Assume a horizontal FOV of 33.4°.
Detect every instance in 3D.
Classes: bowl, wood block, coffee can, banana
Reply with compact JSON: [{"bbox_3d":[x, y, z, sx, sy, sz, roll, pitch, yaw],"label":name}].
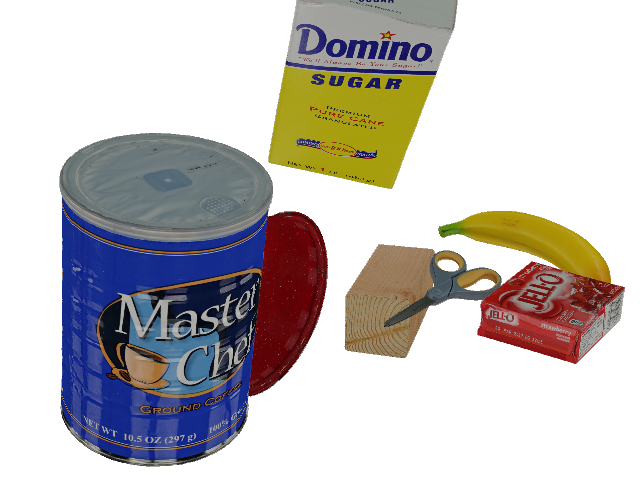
[{"bbox_3d":[-0.066,0.043,0.873,0.055,0.162,0.162,23,-13,-34],"label":"bowl"},{"bbox_3d":[0.104,0.084,1.555,0.091,0.090,0.205,6,21,14],"label":"wood block"},{"bbox_3d":[-0.082,0.029,0.550,0.102,0.140,0.103,6,30,-4],"label":"coffee can"},{"bbox_3d":[0.208,0.007,1.026,0.069,0.037,0.198,-39,37,-27],"label":"banana"}]

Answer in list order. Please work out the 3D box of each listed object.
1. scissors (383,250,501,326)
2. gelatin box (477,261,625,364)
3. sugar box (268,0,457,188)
[{"bbox_3d":[0.126,0.053,1.245,0.201,0.016,0.096,-11,40,-35],"label":"scissors"},{"bbox_3d":[0.162,0.048,0.748,0.073,0.030,0.089,17,26,31],"label":"gelatin box"},{"bbox_3d":[0.022,-0.102,0.681,0.093,0.048,0.176,11,-27,-2],"label":"sugar box"}]
